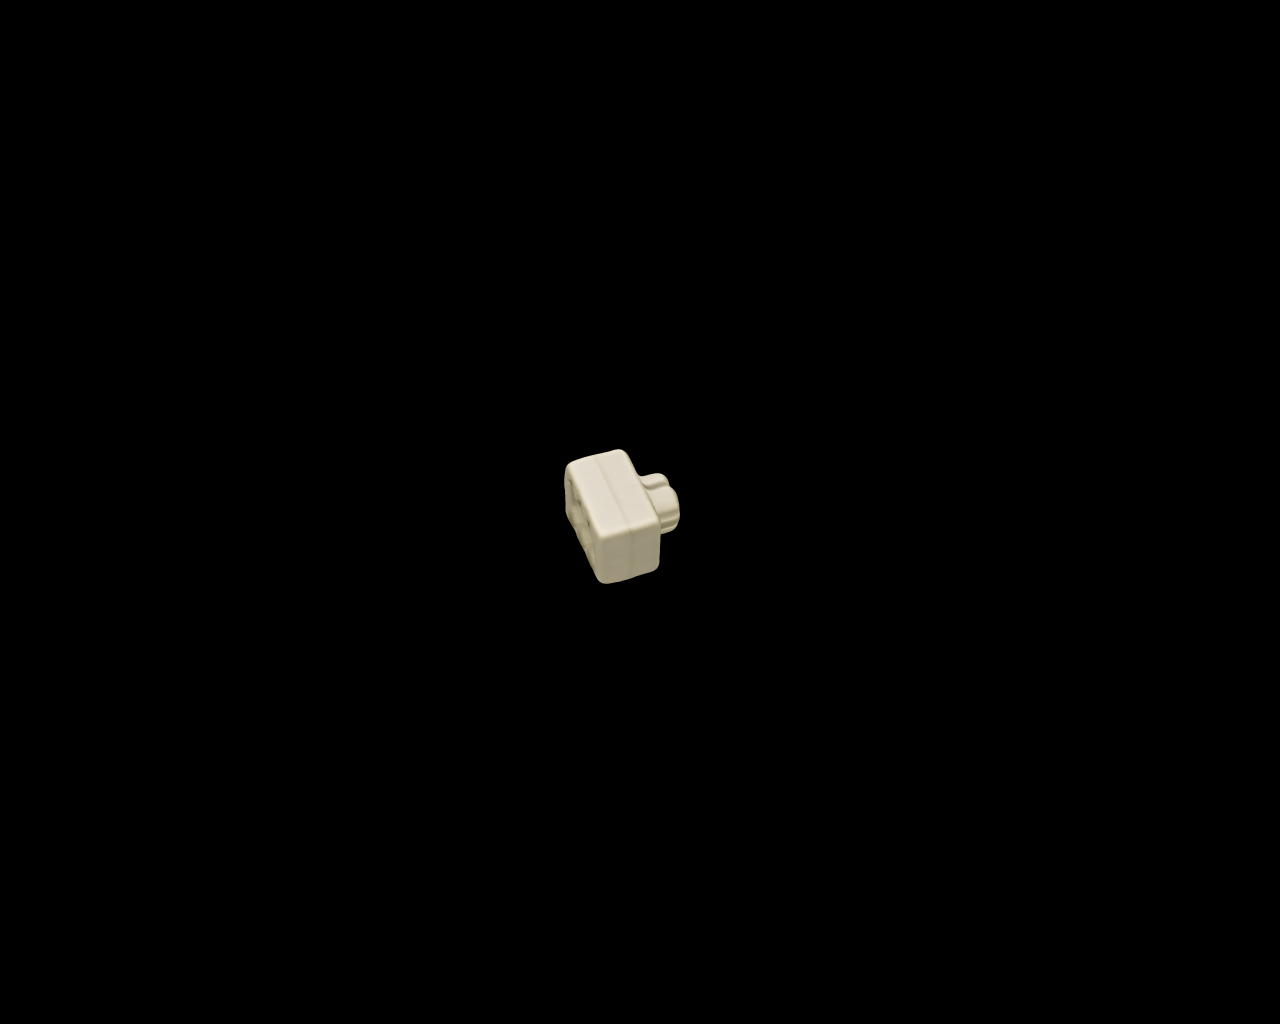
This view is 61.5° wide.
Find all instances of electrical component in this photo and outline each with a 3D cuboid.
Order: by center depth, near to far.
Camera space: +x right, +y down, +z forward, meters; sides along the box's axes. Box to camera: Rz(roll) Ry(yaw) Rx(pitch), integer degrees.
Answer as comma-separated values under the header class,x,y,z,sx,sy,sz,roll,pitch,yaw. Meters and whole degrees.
class,x,y,z,sx,sy,sz,roll,pitch,yaw
electrical component,0.001,-0.003,0.650,0.077,0.066,0.047,-16,-39,-13
